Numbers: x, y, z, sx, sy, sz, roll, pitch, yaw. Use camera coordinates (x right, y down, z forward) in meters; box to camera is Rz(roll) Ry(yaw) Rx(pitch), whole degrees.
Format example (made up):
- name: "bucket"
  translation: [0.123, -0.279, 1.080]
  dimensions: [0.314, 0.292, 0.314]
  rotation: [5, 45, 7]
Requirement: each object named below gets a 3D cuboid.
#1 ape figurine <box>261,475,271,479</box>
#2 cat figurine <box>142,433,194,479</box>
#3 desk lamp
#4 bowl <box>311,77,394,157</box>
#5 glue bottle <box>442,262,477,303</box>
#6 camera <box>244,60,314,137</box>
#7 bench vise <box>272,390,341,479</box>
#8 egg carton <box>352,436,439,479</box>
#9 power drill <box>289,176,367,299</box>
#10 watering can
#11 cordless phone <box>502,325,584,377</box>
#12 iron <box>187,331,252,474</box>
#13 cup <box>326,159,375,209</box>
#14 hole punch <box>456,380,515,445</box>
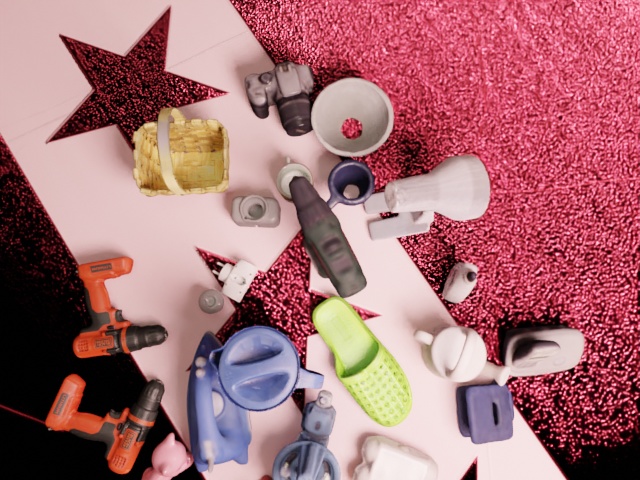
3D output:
- name: "ape figurine"
  translation: [-0.104, 0.482, 1.046]
  dimensions: [0.078, 0.092, 0.076]
  rotation: [-22, 80, -3]
- name: "cat figurine"
  translation: [-0.284, 0.417, 1.048]
  dimensions: [0.067, 0.118, 0.128]
  rotation: [34, 82, 7]
- name: "desk lamp"
  translation: [0.193, -0.074, 1.076]
  dimensions: [0.203, 0.213, 0.118]
  rotation: [-12, 80, -1]
- name: "bowl"
  translation: [0.065, -0.241, 1.178]
  dimensions: [0.167, 0.075, 0.167]
  rotation: [0, 80, 1]
- name: "glue bottle"
  translation: [0.268, 0.074, 1.070]
  dimensions: [0.037, 0.173, 0.078]
  rotation: [19, 81, 5]
- name: "camera"
  translation: [-0.073, -0.285, 1.175]
  dimensions: [0.143, 0.101, 0.137]
  rotation: [-15, 80, -2]
- name: "bench vise"
  translation: [-0.027, 0.373, 0.999]
  dimensions: [0.121, 0.220, 0.207]
  rotation: [-4, 80, 1]
- name: "egg carton"
  translation: [0.140, 0.432, 1.062]
  dimensions: [0.150, 0.069, 0.107]
  rotation: [19, 81, 4]
- name: "power drill"
  translation: [0.010, 0.004, 1.068]
  dimensions: [0.075, 0.208, 0.229]
  rotation: [-29, 81, -4]
- name: "watering can"
  translation: [0.256, 0.207, 1.036]
  dimensions: [0.173, 0.194, 0.101]
  rotation: [4, 80, 2]
- name: "cordless phone"
  translation: [0.419, 0.201, 1.039]
  dimensions: [0.147, 0.185, 0.094]
  rotation: [-10, 80, 0]
- name: "iron"
  translation: [-0.204, 0.296, 1.055]
  dimensions: [0.118, 0.141, 0.258]
  rotation: [-11, 80, -1]
- name: "cup"
  translation: [0.053, -0.095, 1.142]
  dimensions: [0.091, 0.095, 0.118]
  rotation: [42, 83, 8]
- name: "hole punch"
  translation: [0.313, 0.320, 1.068]
  dimensions: [0.101, 0.091, 0.109]
  rotation: [-4, 80, 0]
